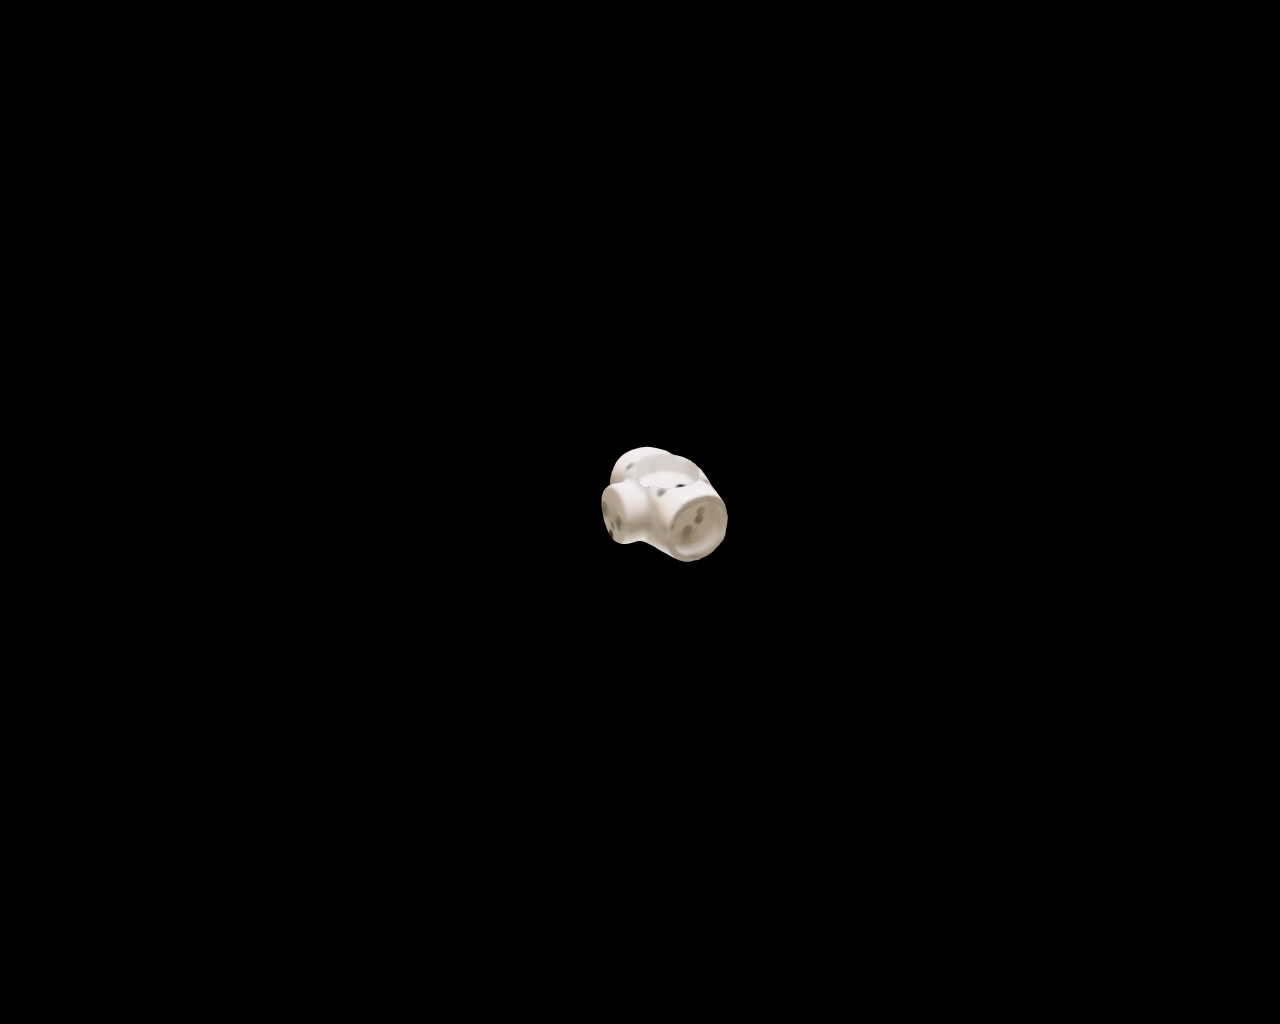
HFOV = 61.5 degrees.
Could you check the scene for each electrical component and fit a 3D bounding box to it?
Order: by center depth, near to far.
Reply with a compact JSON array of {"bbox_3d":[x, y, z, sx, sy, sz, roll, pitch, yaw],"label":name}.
[{"bbox_3d":[0.001,-0.003,0.650,0.079,0.044,0.077,-14,32,-24],"label":"electrical component"}]
